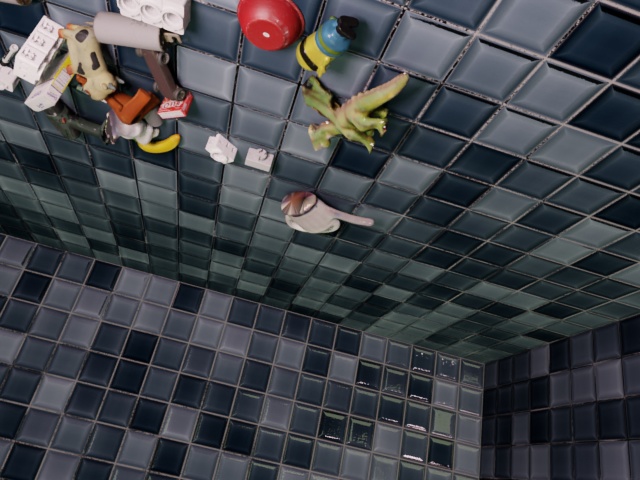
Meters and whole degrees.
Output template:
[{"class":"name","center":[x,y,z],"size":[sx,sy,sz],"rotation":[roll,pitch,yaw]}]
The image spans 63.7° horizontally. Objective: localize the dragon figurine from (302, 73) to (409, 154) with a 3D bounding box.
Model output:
[{"class":"dragon figurine","center":[0.061,-0.347,1.344],"size":[0.242,0.125,0.402],"rotation":[23,-28,-3]}]

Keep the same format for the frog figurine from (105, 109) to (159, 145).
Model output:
[{"class":"frog figurine","center":[-0.586,-0.360,1.628],"size":[0.160,0.121,0.138],"rotation":[-10,13,-34]}]

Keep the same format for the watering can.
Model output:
[{"class":"watering can","center":[0.006,-0.094,1.868],"size":[0.346,0.106,0.221],"rotation":[-6,-32,34]}]
